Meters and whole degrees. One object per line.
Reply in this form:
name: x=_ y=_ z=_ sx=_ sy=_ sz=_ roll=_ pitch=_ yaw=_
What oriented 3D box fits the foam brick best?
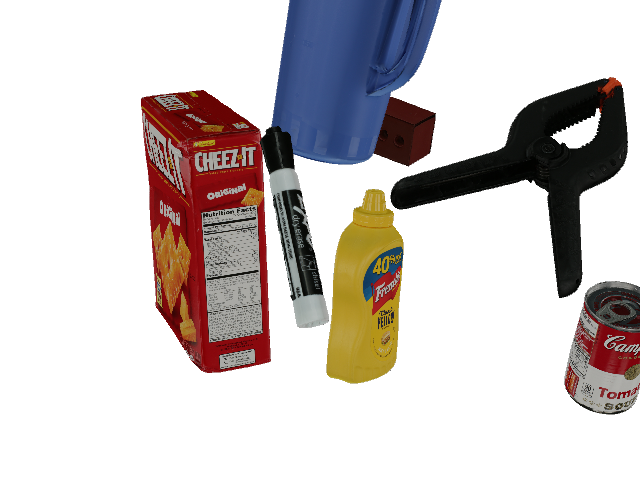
foam brick: x=0.085 y=-0.128 z=1.228 sx=0.078 sy=0.053 sz=0.051 roll=24 pitch=35 yaw=29

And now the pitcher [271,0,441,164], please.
pitcher: x=0.032 y=-0.199 z=1.045 sx=0.145 sy=0.243 sz=0.149 roll=12 pitch=19 yaw=-1

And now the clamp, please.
clamp: x=0.182 y=-0.052 z=0.831 sx=0.209 sy=0.036 sz=0.165 roll=-38 pitch=56 yaw=-21

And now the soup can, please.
soup can: x=0.261 y=0.097 z=0.958 sx=0.068 sy=0.102 sz=0.068 roll=3 pitch=35 yaw=-2

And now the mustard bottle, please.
mustard bottle: x=0.049 y=0.043 z=1.087 sx=0.058 sy=0.192 sz=0.096 roll=13 pitch=17 yaw=33

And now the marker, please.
marker: x=-0.016 y=-0.009 z=0.622 sx=0.020 sy=0.121 sz=0.020 roll=-11 pitch=-14 yaw=-3

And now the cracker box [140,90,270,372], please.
cracker box: x=-0.106 y=-0.012 z=0.954 sx=0.072 sy=0.214 sz=0.164 roll=-10 pitch=22 yaw=-20
